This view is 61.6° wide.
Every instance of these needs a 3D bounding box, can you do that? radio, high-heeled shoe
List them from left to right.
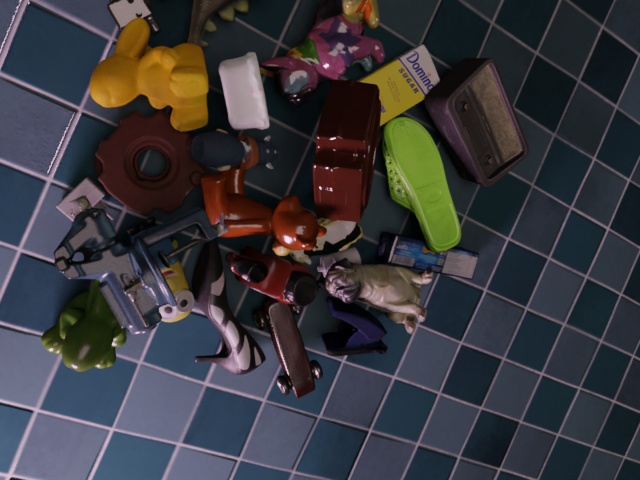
[{"bbox_3d":[-0.153,0.122,0.972,0.145,0.086,0.248,4,93,-36],"label":"high-heeled shoe"},{"bbox_3d":[0.307,-0.223,1.044,0.131,0.073,0.229,-41,120,-8],"label":"radio"}]

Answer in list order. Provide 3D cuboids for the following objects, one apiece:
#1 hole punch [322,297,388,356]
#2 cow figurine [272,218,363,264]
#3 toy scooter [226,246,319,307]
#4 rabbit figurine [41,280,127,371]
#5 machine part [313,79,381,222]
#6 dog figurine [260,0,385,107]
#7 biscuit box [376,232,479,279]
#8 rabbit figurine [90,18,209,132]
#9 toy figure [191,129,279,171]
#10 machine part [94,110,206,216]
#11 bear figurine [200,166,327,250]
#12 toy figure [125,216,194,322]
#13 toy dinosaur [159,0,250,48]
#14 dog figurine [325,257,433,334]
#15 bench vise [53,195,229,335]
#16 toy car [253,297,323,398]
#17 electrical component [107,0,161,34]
[{"bbox_3d":[0.065,0.160,1.022,0.116,0.142,0.092,-1,96,-7],"label":"hole punch"},{"bbox_3d":[-0.004,-0.003,1.002,0.167,0.068,0.098,-34,114,-10],"label":"cow figurine"},{"bbox_3d":[-0.097,0.059,0.959,0.183,0.135,0.075,25,85,-40],"label":"toy scooter"},{"bbox_3d":[-0.350,0.143,0.850,0.121,0.170,0.159,38,87,-21],"label":"rabbit figurine"},{"bbox_3d":[0.049,-0.146,0.902,0.087,0.200,0.201,7,55,7],"label":"machine part"},{"bbox_3d":[-0.007,-0.337,0.924,0.219,0.108,0.191,-15,104,-13],"label":"dog figurine"},{"bbox_3d":[0.216,0.031,1.083,0.202,0.063,0.059,12,96,-20],"label":"biscuit box"},{"bbox_3d":[-0.262,-0.254,0.818,0.173,0.122,0.162,-12,74,-13],"label":"rabbit figurine"},{"bbox_3d":[-0.139,-0.150,0.900,0.154,0.058,0.064,-3,119,-44],"label":"toy figure"},{"bbox_3d":[-0.279,-0.127,0.891,0.179,0.056,0.179,-3,100,-17],"label":"machine part"},{"bbox_3d":[-0.090,-0.050,0.904,0.196,0.120,0.131,5,110,17],"label":"bear figurine"},{"bbox_3d":[-0.269,0.052,0.913,0.082,0.089,0.180,-21,96,5],"label":"toy figure"},{"bbox_3d":[-0.139,-0.506,0.854,0.198,0.105,0.470,9,105,-28],"label":"toy dinosaur"},{"bbox_3d":[0.102,0.095,1.030,0.191,0.172,0.121,13,63,1],"label":"dog figurine"},{"bbox_3d":[-0.258,0.011,0.808,0.241,0.129,0.223,-29,90,-19],"label":"bench vise"},{"bbox_3d":[-0.060,0.201,1.022,0.089,0.053,0.202,-23,102,-25],"label":"toy car"},{"bbox_3d":[-0.302,-0.367,0.860,0.063,0.021,0.094,-33,107,-11],"label":"electrical component"}]
